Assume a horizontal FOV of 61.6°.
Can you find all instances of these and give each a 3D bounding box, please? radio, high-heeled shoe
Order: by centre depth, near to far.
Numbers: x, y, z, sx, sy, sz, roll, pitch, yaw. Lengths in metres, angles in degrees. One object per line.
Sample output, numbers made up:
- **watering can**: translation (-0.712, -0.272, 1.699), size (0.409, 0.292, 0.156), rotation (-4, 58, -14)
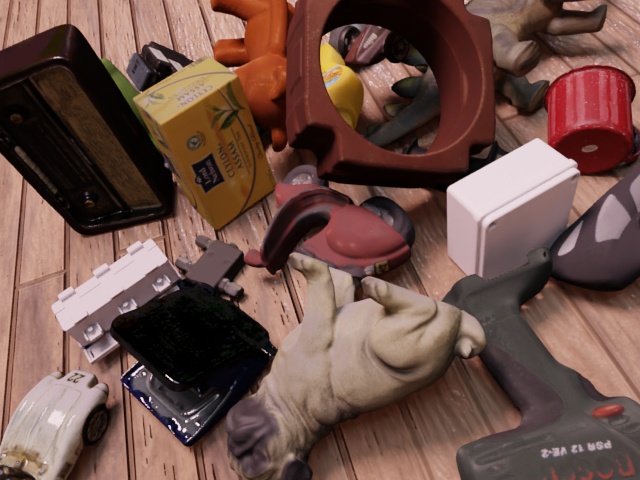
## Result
- **high-heeled shoe**: translation (0.311, -0.044, 0.544), size (0.145, 0.086, 0.249), rotation (-11, 32, 36)
- **radio**: translation (-0.272, -0.109, 0.605), size (0.131, 0.229, 0.073), rotation (-16, 48, 5)

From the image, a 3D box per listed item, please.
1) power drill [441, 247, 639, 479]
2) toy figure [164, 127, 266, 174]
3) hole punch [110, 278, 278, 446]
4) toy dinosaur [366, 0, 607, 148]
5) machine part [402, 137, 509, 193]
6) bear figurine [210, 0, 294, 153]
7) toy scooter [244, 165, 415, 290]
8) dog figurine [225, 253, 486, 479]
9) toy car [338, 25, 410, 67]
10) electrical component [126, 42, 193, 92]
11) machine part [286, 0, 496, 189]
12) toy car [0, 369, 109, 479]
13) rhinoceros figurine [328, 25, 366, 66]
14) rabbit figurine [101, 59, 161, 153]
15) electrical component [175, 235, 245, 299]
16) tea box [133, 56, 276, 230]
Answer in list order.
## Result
- **power drill**: translation (0.205, 0.111, 0.436), size (0.232, 0.085, 0.207), rotation (-20, 59, 0)
- **toy figure**: translation (-0.130, -0.127, 0.692), size (0.154, 0.057, 0.064), rotation (-39, 36, -18)
- **hole punch**: translation (-0.120, 0.112, 0.506), size (0.142, 0.092, 0.116), rotation (28, 36, 32)
- **toy dinosaur**: translation (0.200, -0.238, 0.685), size (0.471, 0.104, 0.199), rotation (-43, 49, -14)
- **machine part**: translation (0.159, -0.079, 0.610), size (0.139, 0.039, 0.084), rotation (13, 66, 18)
- **bear figurine**: translation (-0.078, -0.206, 0.643), size (0.132, 0.120, 0.196), rotation (7, 54, -2)
- **toy scooter**: translation (-0.001, -0.002, 0.562), size (0.184, 0.075, 0.135), rotation (30, 64, 33)
- **dog figurine**: translation (0.023, 0.124, 0.431), size (0.173, 0.121, 0.190), rotation (14, 84, 36)
- **toy car**: translation (0.102, -0.281, 0.661), size (0.089, 0.053, 0.202), rotation (25, 62, 38)
- **electrical component**: translation (-0.187, -0.209, 0.725), size (0.115, 0.134, 0.058), rotation (49, 117, 38)
- **machine part**: translation (0.068, -0.157, 0.541), size (0.201, 0.087, 0.201), rotation (2, 83, -16)
- **toy car**: translation (-0.257, 0.208, 0.470), size (0.074, 0.056, 0.202), rotation (8, 56, 18)
- **rhinoceros figurine**: translation (0.095, -0.317, 0.776), size (0.190, 0.073, 0.112), rotation (-26, 47, -7)
- **rabbit figurine**: translation (-0.301, -0.140, 0.701), size (0.170, 0.159, 0.121), rotation (-44, 65, -2)
- **electrical component**: translation (-0.113, 0.029, 0.595), size (0.094, 0.021, 0.063), rotation (23, 61, 27)
- **tea box**: translation (-0.122, -0.104, 0.605), size (0.098, 0.169, 0.068), rotation (-39, 55, -15)
